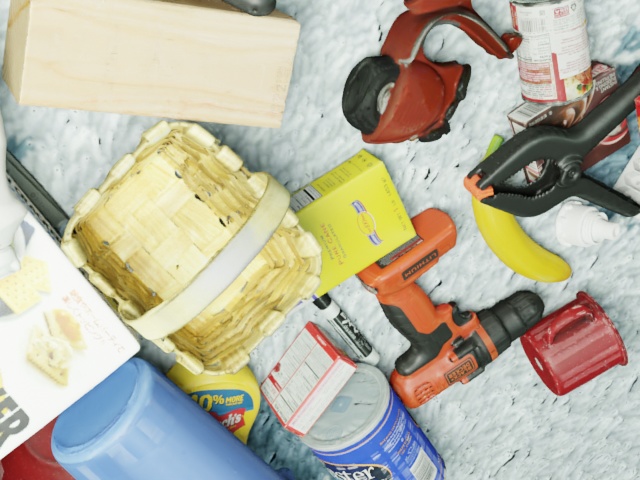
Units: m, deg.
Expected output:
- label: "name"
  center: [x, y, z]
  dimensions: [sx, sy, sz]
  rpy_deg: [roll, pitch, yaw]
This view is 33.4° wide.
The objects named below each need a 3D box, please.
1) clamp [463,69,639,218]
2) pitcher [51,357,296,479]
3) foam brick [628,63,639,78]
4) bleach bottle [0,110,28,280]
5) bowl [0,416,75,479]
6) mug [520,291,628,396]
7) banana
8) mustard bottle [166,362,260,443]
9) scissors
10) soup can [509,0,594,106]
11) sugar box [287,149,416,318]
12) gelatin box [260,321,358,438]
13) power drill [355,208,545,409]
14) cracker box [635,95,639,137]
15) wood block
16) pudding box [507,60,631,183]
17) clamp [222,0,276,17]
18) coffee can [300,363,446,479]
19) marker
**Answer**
- label: "clamp"
  center: [0.238, -0.065, 1.027]
  dimensions: [0.209, 0.036, 0.164]
  rpy_deg: [-21, 127, -13]
- label: "pitcher"
  center: [-0.117, 0.221, 0.913]
  dimensions: [0.145, 0.149, 0.242]
  rpy_deg: [-39, 119, 1]
- label: "foam brick"
  center: [0.357, -0.149, 1.081]
  dimensions: [0.078, 0.053, 0.051]
  rpy_deg: [34, 95, -33]
- label: "bleach bottle"
  center: [-0.267, -0.092, 0.756]
  dimensions: [0.102, 0.068, 0.251]
  rpy_deg: [-23, 98, -10]
- label: "bowl"
  center: [-0.220, 0.180, 0.964]
  dimensions: [0.161, 0.055, 0.162]
  rpy_deg: [-10, 117, -21]
- label: "mug"
  center: [0.266, 0.108, 1.132]
  dimensions: [0.081, 0.093, 0.117]
  rpy_deg: [-30, 147, -4]
- label: "banana"
  center: [0.199, -0.011, 1.081]
  dimensions: [0.069, 0.037, 0.197]
  rpy_deg: [-37, 123, -5]
- label: "mustard bottle"
  center: [-0.106, 0.164, 1.008]
  dimensions: [0.096, 0.058, 0.192]
  rpy_deg: [1, 113, -20]
- label: "scissors"
  center: [-0.194, -0.010, 0.912]
  dimensions: [0.096, 0.016, 0.202]
  rpy_deg: [-25, 121, -14]
- label: "soup can"
  center: [0.214, -0.184, 0.989]
  dimensions: [0.068, 0.069, 0.102]
  rpy_deg: [-23, 120, -14]
- label: "sugar box"
  center: [-0.006, 0.001, 0.986]
  dimensions: [0.176, 0.048, 0.093]
  rpy_deg: [-34, 122, -9]
- label: "gelatin box"
  center: [-0.013, 0.134, 1.029]
  dimensions: [0.030, 0.073, 0.089]
  rpy_deg: [33, 97, -33]
- label: "power drill"
  center: [0.128, 0.062, 1.070]
  dimensions: [0.184, 0.057, 0.187]
  rpy_deg: [-34, 122, -8]
- label: "cracker box"
  center: [0.393, -0.098, 1.040]
  dimensions: [0.164, 0.072, 0.213]
  rpy_deg: [-40, 138, -13]
- label: "wood block"
  center: [-0.132, -0.149, 0.831]
  dimensions: [0.205, 0.091, 0.090]
  rpy_deg: [3, 111, -26]
- label: "pudding box"
  center: [0.247, -0.111, 1.055]
  dimensions: [0.113, 0.039, 0.090]
  rpy_deg: [-31, 123, -9]
- label: "clamp"
  center: [-0.111, -0.216, 0.803]
  dimensions: [0.171, 0.120, 0.039]
  rpy_deg: [-4, 139, -19]
- label: "coffee can"
  center: [0.053, 0.207, 1.075]
  dimensions: [0.103, 0.103, 0.140]
  rpy_deg: [-38, 123, -5]
- label: "marker"
  center: [0.022, 0.083, 1.053]
  dimensions: [0.020, 0.020, 0.121]
  rpy_deg: [-41, 123, -3]
